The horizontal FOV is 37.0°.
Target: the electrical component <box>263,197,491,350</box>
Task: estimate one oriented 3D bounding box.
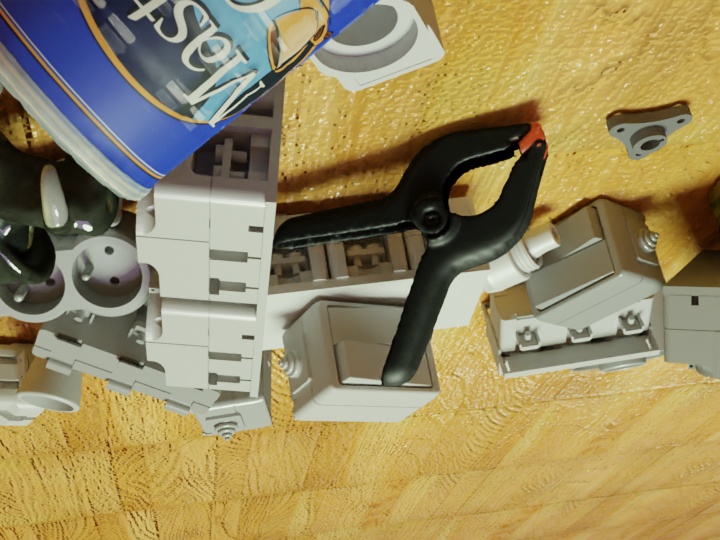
[{"bbox_3d":[0.000,0.000,0.709,0.150,0.061,0.089,-6,154,-8],"label":"electrical component"}]

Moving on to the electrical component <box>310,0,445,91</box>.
[{"bbox_3d":[-0.002,-0.121,0.463,0.050,0.055,0.089,-18,154,16],"label":"electrical component"}]

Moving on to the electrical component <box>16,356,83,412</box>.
[{"bbox_3d":[-0.211,0.063,0.758,0.044,0.065,0.044,9,158,4],"label":"electrical component"}]

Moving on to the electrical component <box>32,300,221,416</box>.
[{"bbox_3d":[-0.144,0.044,0.699,0.121,0.063,0.078,22,146,-13],"label":"electrical component"}]

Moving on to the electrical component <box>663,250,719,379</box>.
[{"bbox_3d":[0.277,0.028,0.768,0.089,0.061,0.150,1,-169,27],"label":"electrical component"}]

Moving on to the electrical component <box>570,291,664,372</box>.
[{"bbox_3d":[0.221,0.053,0.928,0.099,0.064,0.099,-9,169,-2],"label":"electrical component"}]

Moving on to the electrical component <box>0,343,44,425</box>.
[{"bbox_3d":[-0.269,0.084,0.791,0.057,0.058,0.078,7,151,-37],"label":"electrical component"}]

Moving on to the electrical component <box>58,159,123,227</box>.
[{"bbox_3d":[-0.168,-0.042,0.587,0.065,0.044,0.044,-7,155,5],"label":"electrical component"}]

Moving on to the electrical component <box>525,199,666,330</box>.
[{"bbox_3d":[0.165,-0.006,0.757,0.061,0.061,0.096,14,146,-41],"label":"electrical component"}]

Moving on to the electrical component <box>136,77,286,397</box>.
[{"bbox_3d":[-0.075,-0.025,0.554,0.060,0.105,0.186,5,147,-5],"label":"electrical component"}]

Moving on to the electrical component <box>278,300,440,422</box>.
[{"bbox_3d":[-0.004,0.057,0.678,0.096,0.061,0.061,6,150,-30],"label":"electrical component"}]

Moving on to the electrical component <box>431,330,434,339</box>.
[{"bbox_3d":[0.015,0.049,0.790,0.062,0.096,0.061,38,135,-20],"label":"electrical component"}]

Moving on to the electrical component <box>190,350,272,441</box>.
[{"bbox_3d":[-0.094,0.079,0.799,0.061,0.096,0.061,-9,154,-2],"label":"electrical component"}]

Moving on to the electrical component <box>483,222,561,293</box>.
[{"bbox_3d":[0.107,-0.013,0.744,0.062,0.043,0.043,-25,151,26],"label":"electrical component"}]

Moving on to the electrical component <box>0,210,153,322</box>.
[{"bbox_3d":[-0.185,-0.007,0.631,0.138,0.073,0.052,-5,113,0],"label":"electrical component"}]

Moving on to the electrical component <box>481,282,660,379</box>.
[{"bbox_3d":[0.163,0.036,0.840,0.121,0.078,0.063,-8,133,-3],"label":"electrical component"}]
